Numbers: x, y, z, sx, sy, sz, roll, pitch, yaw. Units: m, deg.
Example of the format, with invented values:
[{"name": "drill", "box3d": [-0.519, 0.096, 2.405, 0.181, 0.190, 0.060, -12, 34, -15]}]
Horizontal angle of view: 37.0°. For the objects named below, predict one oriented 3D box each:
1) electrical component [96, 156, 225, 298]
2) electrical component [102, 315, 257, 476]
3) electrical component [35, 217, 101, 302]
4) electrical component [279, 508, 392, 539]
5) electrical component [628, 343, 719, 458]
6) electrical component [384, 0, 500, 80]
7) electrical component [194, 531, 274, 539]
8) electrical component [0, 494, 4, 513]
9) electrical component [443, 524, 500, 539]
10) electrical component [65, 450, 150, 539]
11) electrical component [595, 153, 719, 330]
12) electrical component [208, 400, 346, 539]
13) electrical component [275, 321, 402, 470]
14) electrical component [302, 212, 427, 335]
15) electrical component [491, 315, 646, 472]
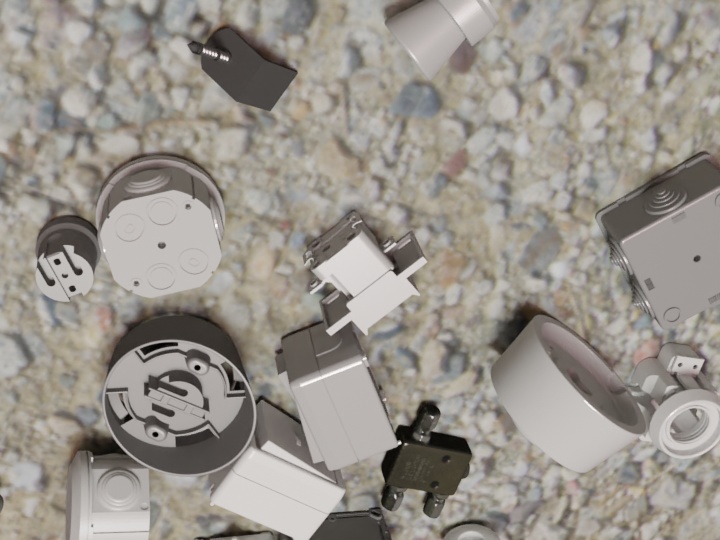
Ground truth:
[{"name": "electrical component", "box3d": [-0.123, -0.026, 0.667, 0.080, 0.051, 0.080, -5, 118, -9]}, {"name": "electrical component", "box3d": [-0.121, 0.082, 0.716, 0.099, 0.064, 0.099, -5, 118, -9]}, {"name": "electrical component", "box3d": [-0.182, -0.006, 0.668, 0.040, 0.046, 0.040, -5, 118, -9]}, {"name": "electrical component", "box3d": [-0.012, 0.226, 0.814, 0.096, 0.061, 0.061, -2, 117, -10]}, {"name": "electrical component", "box3d": [0.236, 0.103, 0.802, 0.058, 0.057, 0.078, 9, 115, -15]}, {"name": "electrical component", "box3d": [0.049, -0.147, 0.641, 0.055, 0.045, 0.045, -38, 118, 9]}, {"name": "electrical component", "box3d": [-0.093, 0.244, 0.808, 0.062, 0.061, 0.096, -3, 118, -10]}, {"name": "electrical component", "box3d": [-0.276, 0.149, 0.732, 0.045, 0.045, 0.055, -22, 119, 0]}, {"name": "electrical component", "box3d": [0.089, 0.236, 0.850, 0.048, 0.048, 0.062, -10, 125, -6]}, {"name": "electrical component", "box3d": [-0.175, 0.165, 0.741, 0.051, 0.080, 0.080, 3, 117, -18]}, {"name": "electrical component", "box3d": [0.224, -0.018, 0.741, 0.100, 0.048, 0.099, -29, 117, 8]}, {"name": "electrical component", "box3d": [-0.053, 0.142, 0.762, 0.096, 0.061, 0.061, 29, 108, -23]}, {"name": "electrical component", "box3d": [-0.015, 0.090, 0.743, 0.061, 0.061, 0.096, -21, 119, 1]}, {"name": "electrical component", "box3d": [0.000, 0.000, 0.710, 0.081, 0.042, 0.063, -38, 116, 9]}, {"name": "electrical component", "box3d": [0.139, 0.091, 0.751, 0.108, 0.108, 0.060, 34, 112, -25]}]
